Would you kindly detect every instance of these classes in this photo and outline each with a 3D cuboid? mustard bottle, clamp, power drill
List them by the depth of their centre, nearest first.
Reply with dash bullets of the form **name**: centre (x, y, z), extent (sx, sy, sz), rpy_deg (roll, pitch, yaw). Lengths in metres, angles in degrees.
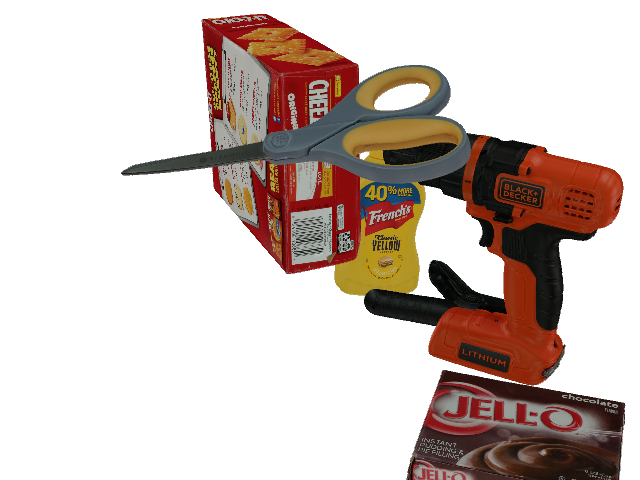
- **power drill**: centre (0.129, 0.010, 0.828), extent (0.185, 0.188, 0.057), rpy_deg (16, 32, 24)
- **clamp**: centre (0.141, 0.064, 1.018), extent (0.172, 0.039, 0.120), rpy_deg (21, 35, 26)
- **mustard bottle**: centre (0.070, -0.034, 1.212), extent (0.096, 0.192, 0.058), rpy_deg (0, 17, -14)

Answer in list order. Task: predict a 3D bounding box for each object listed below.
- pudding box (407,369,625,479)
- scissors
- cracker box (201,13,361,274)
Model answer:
- **pudding box**: centre (0.114, 0.120, 0.611), extent (0.113, 0.039, 0.090), rpy_deg (11, 29, 13)
- **scissors**: centre (-0.010, -0.068, 0.622), extent (0.202, 0.096, 0.016), rpy_deg (4, -40, 19)
- **cracker box**: centre (-0.035, -0.090, 0.899), extent (0.072, 0.164, 0.214), rpy_deg (-10, 25, -18)
